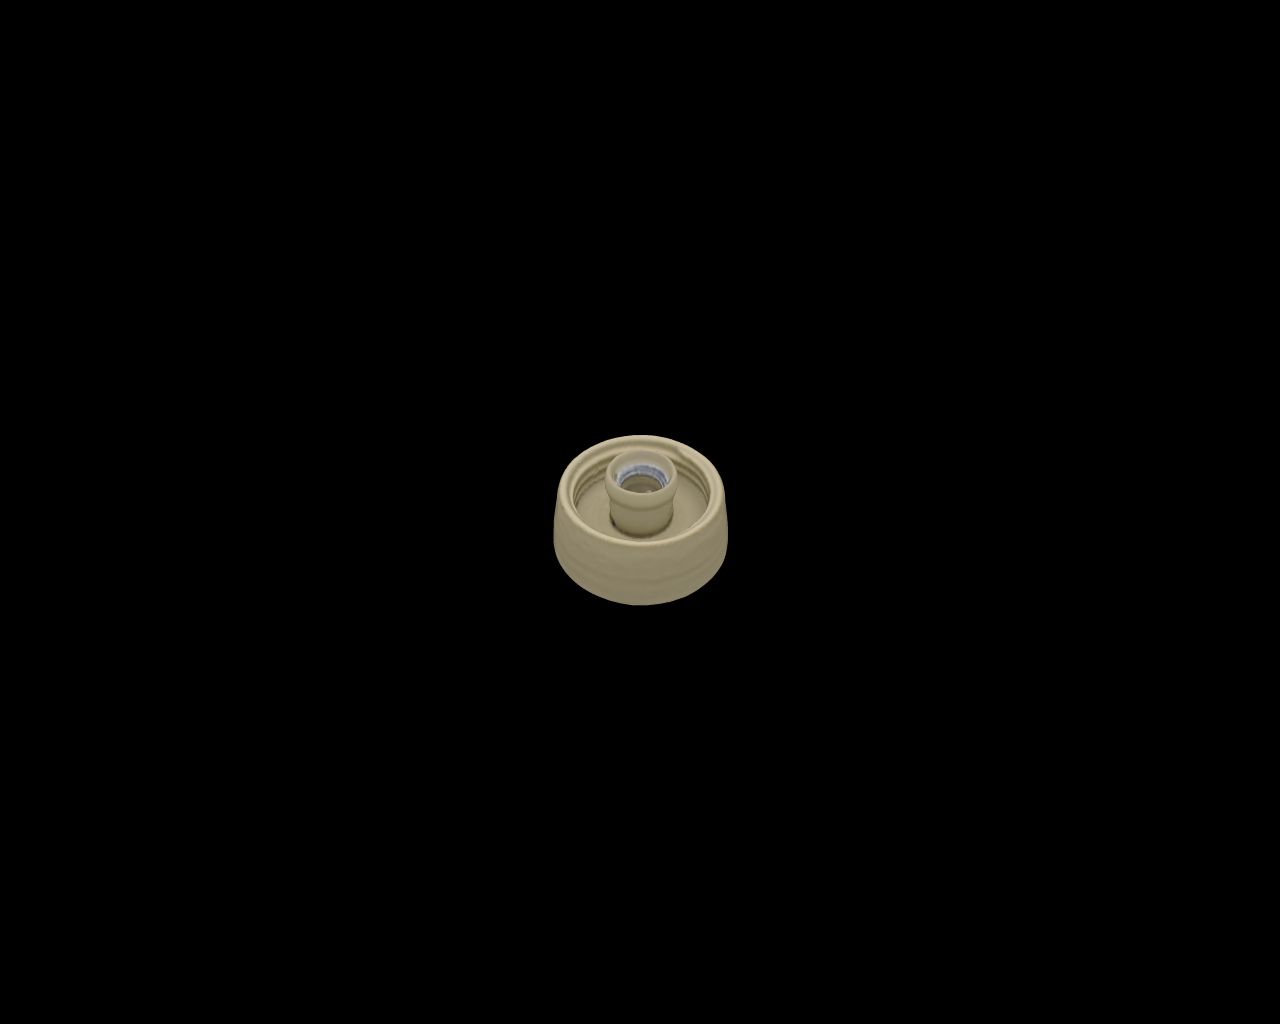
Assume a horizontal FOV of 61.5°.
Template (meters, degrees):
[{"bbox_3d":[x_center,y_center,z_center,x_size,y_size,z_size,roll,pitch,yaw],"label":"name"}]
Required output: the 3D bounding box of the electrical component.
[{"bbox_3d":[0.001,-0.003,0.650,0.108,0.060,0.108,0,44,0],"label":"electrical component"}]
